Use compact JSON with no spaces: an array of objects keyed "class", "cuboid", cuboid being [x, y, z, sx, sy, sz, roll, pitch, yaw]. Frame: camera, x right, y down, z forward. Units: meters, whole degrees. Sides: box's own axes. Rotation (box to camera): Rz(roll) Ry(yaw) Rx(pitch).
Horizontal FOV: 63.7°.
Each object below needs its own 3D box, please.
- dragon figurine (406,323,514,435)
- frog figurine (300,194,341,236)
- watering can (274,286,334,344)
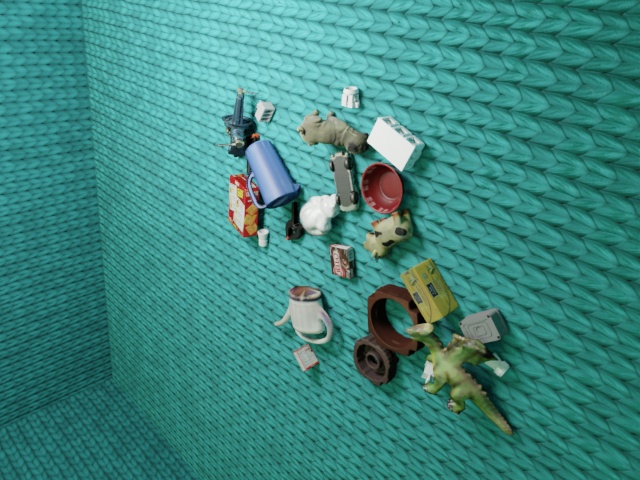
[{"class":"dragon figurine","cuboid":[0.422,0.381,1.485,0.413,0.124,0.237,33,138,16]},{"class":"frog figurine","cuboid":[0.005,-0.090,1.779,0.157,0.123,0.139,-38,57,58]},{"class":"watering can","cuboid":[-0.078,0.283,2.000,0.348,0.105,0.222,7,107,45]}]
